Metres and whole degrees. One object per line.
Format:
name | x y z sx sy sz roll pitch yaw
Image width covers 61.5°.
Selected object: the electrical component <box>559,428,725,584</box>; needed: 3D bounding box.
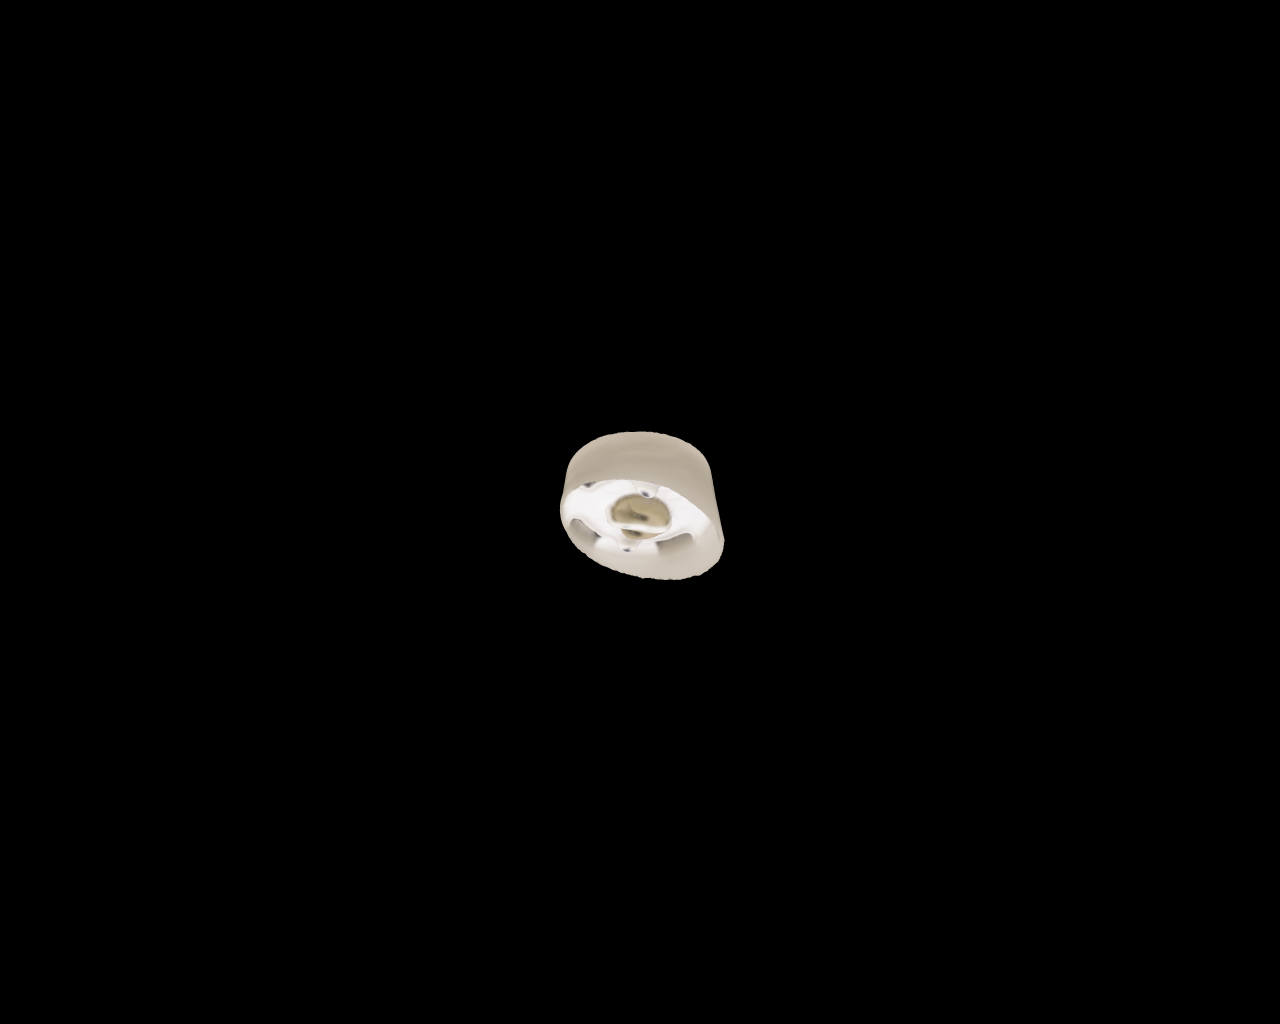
electrical component | 0.001 -0.003 0.650 0.099 0.064 0.099 0 -35 0
